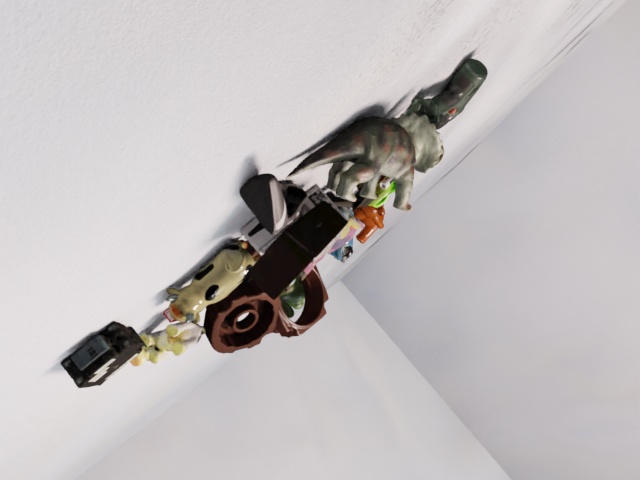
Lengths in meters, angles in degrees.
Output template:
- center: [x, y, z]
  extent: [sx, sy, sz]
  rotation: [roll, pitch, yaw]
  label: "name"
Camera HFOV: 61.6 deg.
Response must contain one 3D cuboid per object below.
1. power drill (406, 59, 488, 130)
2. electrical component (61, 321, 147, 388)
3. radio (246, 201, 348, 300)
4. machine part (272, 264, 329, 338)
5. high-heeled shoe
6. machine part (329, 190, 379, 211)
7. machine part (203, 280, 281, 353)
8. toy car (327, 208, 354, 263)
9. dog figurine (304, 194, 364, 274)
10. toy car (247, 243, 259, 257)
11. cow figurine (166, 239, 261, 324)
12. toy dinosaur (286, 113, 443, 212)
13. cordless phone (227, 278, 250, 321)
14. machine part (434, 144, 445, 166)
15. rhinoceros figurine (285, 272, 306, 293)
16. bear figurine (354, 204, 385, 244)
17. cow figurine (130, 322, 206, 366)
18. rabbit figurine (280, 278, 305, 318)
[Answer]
- center: [0.268, -0.290, 1.209]
  extent: [0.207, 0.086, 0.232]
  rotation: [-30, 168, -33]
  label: "power drill"
- center: [-0.376, 0.200, 0.937]
  extent: [0.115, 0.058, 0.134]
  rotation: [-41, 172, -13]
  label: "electrical component"
- center: [-0.037, 0.014, 0.996]
  extent: [0.131, 0.073, 0.229]
  rotation: [-47, 178, 24]
  label: "radio"
- center: [-0.077, 0.154, 1.504]
  extent: [0.087, 0.201, 0.201]
  rotation: [-13, -167, 44]
  label: "machine part"
- center: [-0.055, -0.077, 0.878]
  extent: [0.145, 0.086, 0.248]
  rotation: [-41, 177, -22]
  label: "high-heeled shoe"
- center: [0.056, -0.088, 1.221]
  extent: [0.139, 0.039, 0.084]
  rotation: [-2, 173, -18]
  label: "machine part"
- center: [-0.172, 0.168, 1.179]
  extent: [0.179, 0.056, 0.179]
  rotation: [-23, 134, -25]
  label: "machine part"
- center: [0.043, -0.017, 1.505]
  extent: [0.103, 0.161, 0.109]
  rotation: [4, 178, 0]
  label: "toy car"
- center: [-0.003, -0.004, 1.351]
  extent: [0.219, 0.108, 0.191]
  rotation: [-43, 169, 10]
  label: "dog figurine"
- center: [-0.146, 0.036, 1.144]
  extent: [0.202, 0.053, 0.089]
  rotation: [-47, 173, 31]
  label: "toy car"
- center: [-0.207, 0.087, 1.017]
  extent: [0.195, 0.085, 0.127]
  rotation: [-40, 178, 9]
  label: "cow figurine"
- center: [0.105, -0.164, 1.000]
  extent: [0.404, 0.131, 0.192]
  rotation: [3, 105, -56]
  label: "toy dinosaur"
- center: [-0.191, 0.115, 1.298]
  extent: [0.184, 0.089, 0.146]
  rotation: [-56, 176, -17]
  label: "cordless phone"
- center: [0.250, -0.218, 1.362]
  extent: [0.079, 0.079, 0.243]
  rotation: [-40, -171, -3]
  label: "machine part"
- center: [-0.095, 0.070, 1.327]
  extent: [0.073, 0.112, 0.190]
  rotation: [-44, 168, -23]
  label: "rhinoceros figurine"
- center: [0.131, -0.075, 1.576]
  extent: [0.132, 0.120, 0.196]
  rotation: [-38, 170, 5]
  label: "bear figurine"
- center: [-0.327, 0.215, 1.138]
  extent: [0.167, 0.068, 0.098]
  rotation: [-22, 178, 25]
  label: "cow figurine"
- center: [-0.132, 0.161, 1.595]
  extent: [0.121, 0.159, 0.170]
  rotation: [-21, 167, 40]
  label: "rabbit figurine"
